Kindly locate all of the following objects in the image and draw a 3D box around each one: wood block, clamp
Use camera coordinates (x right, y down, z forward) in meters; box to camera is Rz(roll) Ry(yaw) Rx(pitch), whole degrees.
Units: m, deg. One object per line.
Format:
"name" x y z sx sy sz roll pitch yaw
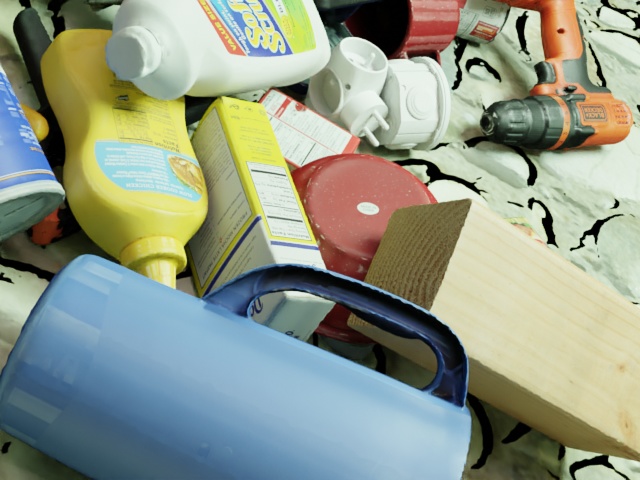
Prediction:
"wood block" 0.135 0.062 0.704 0.205 0.091 0.090 30 74 -24
"clamp" -0.157 -0.075 0.767 0.164 0.036 0.210 17 45 -16

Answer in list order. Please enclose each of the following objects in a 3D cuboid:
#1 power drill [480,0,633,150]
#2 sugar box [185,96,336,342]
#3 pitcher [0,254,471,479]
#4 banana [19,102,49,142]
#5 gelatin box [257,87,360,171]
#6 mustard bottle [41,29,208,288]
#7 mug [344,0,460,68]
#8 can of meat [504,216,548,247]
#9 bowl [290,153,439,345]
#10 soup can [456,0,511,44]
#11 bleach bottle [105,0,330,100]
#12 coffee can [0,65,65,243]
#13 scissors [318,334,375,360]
"power drill" 0.211 -0.176 1.027 0.184 0.057 0.187 -4 77 -36
"sugar box" -0.050 -0.003 0.715 0.048 0.093 0.176 4 48 -35
"pitcher" -0.044 0.095 0.592 0.243 0.145 0.149 26 44 -2
"banana" -0.254 -0.118 0.728 0.198 0.070 0.037 51 25 23
"gelatin box" -0.021 -0.075 0.853 0.089 0.030 0.073 30 42 0
"mustard bottle" -0.122 -0.046 0.698 0.096 0.058 0.192 10 52 -42
"mug" 0.081 -0.200 1.001 0.081 0.093 0.117 -12 76 -44
"can of meat" 0.142 0.031 0.827 0.101 0.058 0.084 -5 50 -35
"bowl" 0.029 -0.008 0.759 0.162 0.055 0.162 6 54 -9
"soup can" 0.135 -0.246 1.088 0.102 0.069 0.068 15 44 -19
"bleach bottle" -0.072 -0.140 0.748 0.102 0.068 0.250 67 25 -10
"coffee can" -0.229 -0.067 0.635 0.102 0.103 0.140 -22 84 -43
"scissors" -0.005 0.001 0.796 0.096 0.016 0.202 -12 58 -35
